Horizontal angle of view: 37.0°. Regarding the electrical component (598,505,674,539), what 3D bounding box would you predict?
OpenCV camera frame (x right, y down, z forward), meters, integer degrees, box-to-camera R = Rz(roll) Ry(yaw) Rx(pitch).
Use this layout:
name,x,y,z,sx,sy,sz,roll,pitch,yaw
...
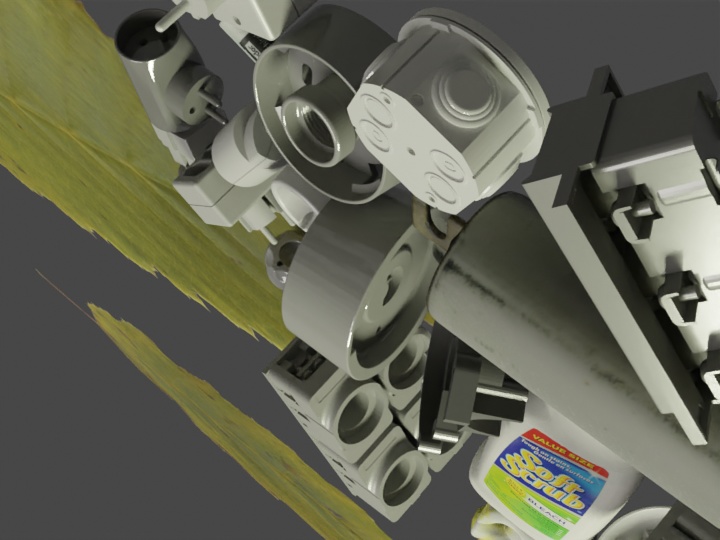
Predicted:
name,x,y,z,sx,sy,sz,roll,pitch,yaw
electrical component,0.198,0.209,0.691,0.099,0.099,0.064,32,166,34

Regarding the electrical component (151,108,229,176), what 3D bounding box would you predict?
name,x,y,z,sx,sy,sz,roll,pitch,yaw
electrical component,-0.115,-0.088,0.776,0.066,0.048,0.055,29,150,41

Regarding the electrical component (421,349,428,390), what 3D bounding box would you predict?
name,x,y,z,sx,sy,sz,roll,pitch,yaw
electrical component,0.071,0.080,0.756,0.066,0.048,0.055,42,156,4

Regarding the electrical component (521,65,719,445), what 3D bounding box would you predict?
name,x,y,z,sx,sy,sz,roll,pitch,yaw
electrical component,0.118,-0.007,0.388,0.063,0.078,0.121,-13,127,36

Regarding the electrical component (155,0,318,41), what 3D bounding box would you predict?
name,x,y,z,sx,sy,sz,roll,pitch,yaw
electrical component,-0.070,-0.140,0.490,0.047,0.075,0.083,30,159,39

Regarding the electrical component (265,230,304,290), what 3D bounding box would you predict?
name,x,y,z,sx,sy,sz,roll,pitch,yaw
electrical component,-0.052,-0.003,0.842,0.043,0.043,0.062,41,165,9

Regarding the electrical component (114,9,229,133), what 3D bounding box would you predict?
name,x,y,z,sx,sy,sz,roll,pitch,yaw
electrical component,-0.116,-0.121,0.704,0.079,0.043,0.077,36,162,22

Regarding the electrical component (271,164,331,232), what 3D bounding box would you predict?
name,x,y,z,sx,sy,sz,roll,pitch,yaw
electrical component,-0.020,-0.050,0.644,0.055,0.047,0.055,39,163,15

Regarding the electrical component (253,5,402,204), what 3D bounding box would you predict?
name,x,y,z,sx,sy,sz,roll,pitch,yaw
electrical component,-0.004,-0.084,0.540,0.099,0.064,0.099,34,147,26

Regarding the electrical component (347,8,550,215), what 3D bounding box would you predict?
name,x,y,z,sx,sy,sz,roll,pitch,yaw
electrical component,0.038,-0.067,0.462,0.080,0.051,0.080,39,163,15

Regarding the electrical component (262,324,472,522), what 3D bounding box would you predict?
name,x,y,z,sx,sy,sz,roll,pitch,yaw
electrical component,0.016,0.106,0.838,0.060,0.105,0.186,29,158,41

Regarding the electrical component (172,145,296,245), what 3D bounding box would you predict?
name,x,y,z,sx,sy,sz,roll,pitch,yaw
electrical component,-0.074,-0.052,0.733,0.076,0.065,0.047,51,162,-23

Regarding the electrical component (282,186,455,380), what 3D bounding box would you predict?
name,x,y,z,sx,sy,sz,roll,pitch,yaw
electrical component,0.000,0.000,0.601,0.060,0.108,0.108,29,159,22

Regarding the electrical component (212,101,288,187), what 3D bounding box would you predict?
name,x,y,z,sx,sy,sz,roll,pitch,yaw
electrical component,-0.060,-0.081,0.660,0.043,0.043,0.081,47,158,-10

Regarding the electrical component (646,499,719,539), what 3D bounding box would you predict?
name,x,y,z,sx,sy,sz,roll,pitch,yaw
electrical component,0.175,0.186,0.585,0.062,0.150,0.089,36,162,29
